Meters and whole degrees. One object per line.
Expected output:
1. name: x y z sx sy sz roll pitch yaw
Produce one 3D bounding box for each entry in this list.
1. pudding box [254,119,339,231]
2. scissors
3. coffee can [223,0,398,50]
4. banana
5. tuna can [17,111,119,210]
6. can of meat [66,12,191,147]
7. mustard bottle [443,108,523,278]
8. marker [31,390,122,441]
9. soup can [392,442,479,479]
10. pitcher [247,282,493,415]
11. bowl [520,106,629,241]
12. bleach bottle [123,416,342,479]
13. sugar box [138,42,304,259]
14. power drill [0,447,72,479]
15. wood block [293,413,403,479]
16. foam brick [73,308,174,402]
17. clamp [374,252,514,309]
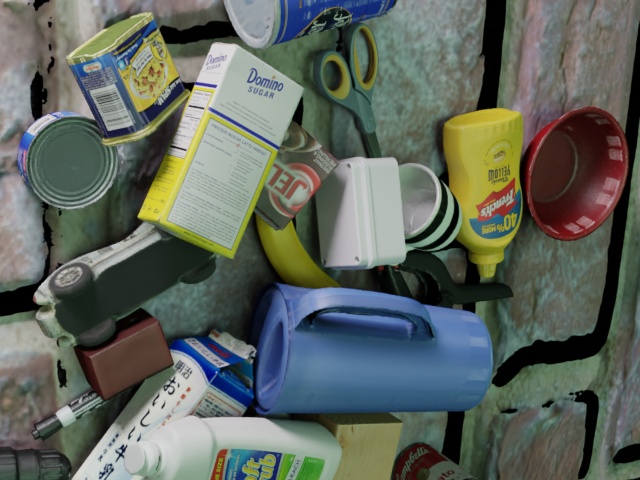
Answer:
1. pudding box: -0.052 -0.077 1.047 0.113 0.039 0.090 41 80 -8
2. scissors: 0.035 -0.124 1.117 0.096 0.016 0.202 -22 117 -38
3. coffee can: -0.009 -0.246 1.005 0.140 0.103 0.103 -20 115 -26
4. banana: -0.023 0.008 1.115 0.069 0.037 0.198 -33 119 -19
5. tuna can: -0.228 -0.073 0.963 0.086 0.034 0.086 -10 110 -30
6. can of meat: -0.169 -0.144 0.945 0.102 0.058 0.084 -57 132 -51
7. mustard bottle: 0.188 -0.048 1.217 0.096 0.058 0.192 -17 114 -32
8. marker: -0.227 0.160 1.046 0.121 0.020 0.020 -31 119 -21
9. soup can: 0.142 0.293 1.267 0.068 0.102 0.068 -10 110 -30
10. pitcher: 0.056 0.113 1.099 0.242 0.149 0.145 6 97 -20
11. bowl: 0.292 -0.082 1.273 0.161 0.055 0.162 -10 110 -29
12. bleach bottle: -0.089 0.221 1.036 0.250 0.068 0.103 15 108 -49
13. sugar box: -0.089 -0.082 0.979 0.093 0.048 0.176 28 80 -41
14. power drill: -0.324 0.284 0.983 0.184 0.057 0.187 2 90 -25
15. wood block: 0.012 0.285 1.192 0.090 0.090 0.206 5 101 -33
16. foam brick: -0.191 0.109 1.032 0.078 0.053 0.051 -28 118 -24
17. clamp: 0.141 0.070 1.229 0.209 0.036 0.164 46 60 -26
